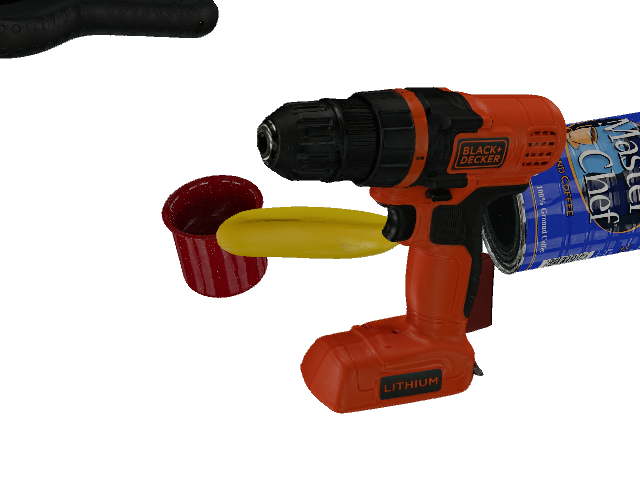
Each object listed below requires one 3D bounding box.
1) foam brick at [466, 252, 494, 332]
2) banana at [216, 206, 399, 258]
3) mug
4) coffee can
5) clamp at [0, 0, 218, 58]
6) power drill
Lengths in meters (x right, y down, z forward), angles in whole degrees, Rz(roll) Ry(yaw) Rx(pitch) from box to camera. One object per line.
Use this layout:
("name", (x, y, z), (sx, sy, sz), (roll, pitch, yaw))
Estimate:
("foam brick", (0.144, 0.051, 1.107), (0.051, 0.078, 0.053), (-14, 20, -42))
("banana", (-0.017, -0.002, 0.805), (0.198, 0.037, 0.069), (2, -15, 36))
("mug", (-0.103, -0.006, 0.999), (0.117, 0.081, 0.093), (27, 51, 34))
("coffee can", (0.195, -0.037, 0.785), (0.140, 0.103, 0.103), (-10, 1, -8))
("clamp", (-0.159, -0.142, 0.625), (0.171, 0.039, 0.120), (-11, 31, -28))
("power drill", (0.041, 0.005, 0.597), (0.184, 0.188, 0.057), (-4, 31, -26))
